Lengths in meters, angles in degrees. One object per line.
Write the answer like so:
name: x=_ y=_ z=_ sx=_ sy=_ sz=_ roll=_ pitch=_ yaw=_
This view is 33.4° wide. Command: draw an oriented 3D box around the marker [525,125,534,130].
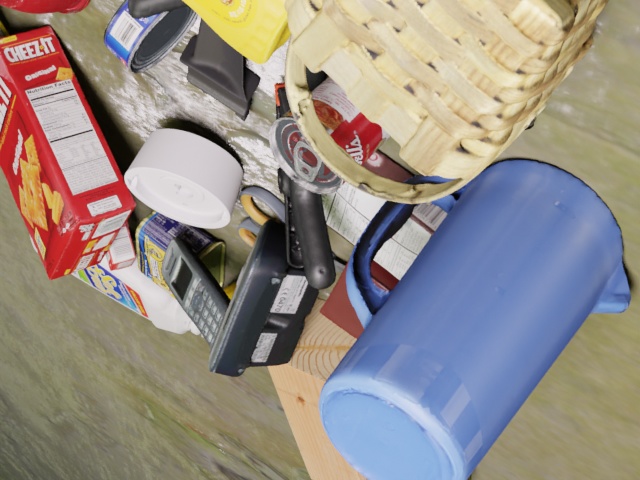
marker: x=0.112 y=-0.079 z=0.785 sx=0.020 sy=0.020 sz=0.121 roll=54 pitch=148 yaw=-16

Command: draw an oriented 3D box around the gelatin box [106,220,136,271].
gelatin box: x=-0.232 y=-0.014 z=1.197 sx=0.073 sy=0.030 sz=0.089 roll=149 pitch=105 yaw=-74

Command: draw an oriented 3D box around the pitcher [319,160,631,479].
pitcher: x=0.096 y=0.055 z=0.746 sx=0.149 sy=0.242 sz=0.145 roll=-4 pitch=122 yaw=44

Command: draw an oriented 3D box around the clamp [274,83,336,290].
clamp: x=-0.013 y=-0.042 z=0.880 sx=0.120 sy=0.039 sz=0.171 roll=-138 pitch=39 yaw=-67

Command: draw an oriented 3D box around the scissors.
scissors: x=-0.007 y=0.001 z=1.018 sx=0.202 sy=0.016 sz=0.096 roll=16 pitch=139 yaw=37

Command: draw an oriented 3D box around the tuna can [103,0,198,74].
tuna can: x=-0.138 y=-0.181 z=0.885 sx=0.034 sy=0.086 sz=0.086 roll=44 pitch=149 yaw=3

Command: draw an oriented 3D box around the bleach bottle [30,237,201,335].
bleach bottle: x=-0.232 y=0.035 z=1.272 sx=0.251 sy=0.068 sz=0.103 roll=31 pitch=146 yaw=16

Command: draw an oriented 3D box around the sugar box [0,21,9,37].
sugar box: x=-0.377 y=-0.245 z=1.081 sx=0.093 sy=0.048 sz=0.176 roll=32 pitch=161 yaw=17

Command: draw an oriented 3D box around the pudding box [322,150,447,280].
pudding box: x=0.053 y=-0.023 z=0.900 sx=0.113 sy=0.039 sz=0.090 roll=39 pitch=150 yaw=14

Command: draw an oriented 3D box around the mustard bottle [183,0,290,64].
mustard bottle: x=-0.089 y=-0.203 z=0.682 sx=0.191 sy=0.058 sz=0.096 roll=37 pitch=143 yaw=-1

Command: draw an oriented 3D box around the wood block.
wood block: x=0.024 y=0.173 z=1.115 sx=0.091 sy=0.090 sz=0.206 roll=19 pitch=141 yaw=36

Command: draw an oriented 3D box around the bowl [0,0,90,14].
bowl: x=-0.286 y=-0.267 z=0.981 sx=0.162 sy=0.055 sz=0.162 roll=30 pitch=145 yaw=23

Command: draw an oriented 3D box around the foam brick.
foam brick: x=0.045 y=0.044 z=0.959 sx=0.053 sy=0.051 sz=0.078 roll=37 pitch=135 yaw=9

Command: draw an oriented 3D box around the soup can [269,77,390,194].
soup can: x=0.019 y=-0.091 z=0.797 sx=0.069 sy=0.102 sz=0.068 roll=29 pitch=146 yaw=22

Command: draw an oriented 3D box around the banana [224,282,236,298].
banana: x=-0.079 y=0.074 z=1.171 sx=0.069 sy=0.037 sz=0.198 roll=29 pitch=151 yaw=-9

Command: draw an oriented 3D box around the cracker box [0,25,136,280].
cracker box: x=-0.282 y=-0.086 z=1.111 sx=0.214 sy=0.072 sz=0.164 roll=63 pitch=149 yaw=10

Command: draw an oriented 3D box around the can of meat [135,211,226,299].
can of meat: x=-0.154 y=0.021 z=1.170 sx=0.084 sy=0.057 sz=0.102 roll=35 pitch=147 yaw=18

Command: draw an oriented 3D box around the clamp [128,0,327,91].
clamp: x=-0.015 y=-0.185 z=0.751 sx=0.164 sy=0.036 sz=0.210 roll=26 pitch=139 yaw=-30
